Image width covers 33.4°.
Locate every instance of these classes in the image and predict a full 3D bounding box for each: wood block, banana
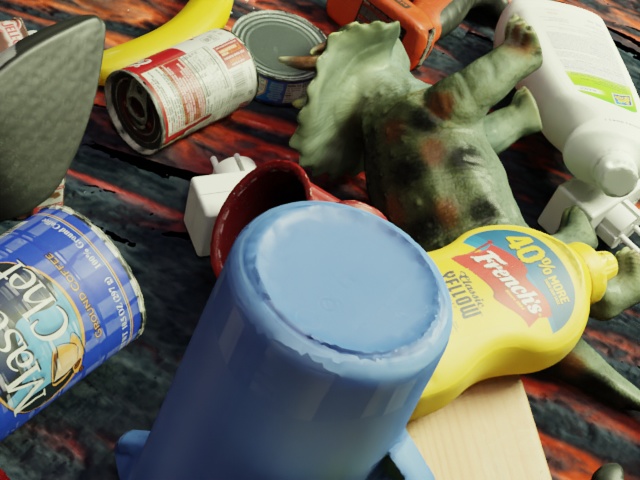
[{"bbox_3d":[0.079,0.138,0.659,0.090,0.090,0.206,1,52,-15],"label":"wood block"},{"bbox_3d":[-0.125,-0.173,0.884,0.070,0.037,0.197,40,52,14],"label":"banana"}]

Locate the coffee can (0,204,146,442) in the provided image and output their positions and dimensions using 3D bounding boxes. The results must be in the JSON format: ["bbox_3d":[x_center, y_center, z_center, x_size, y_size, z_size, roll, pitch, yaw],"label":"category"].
[{"bbox_3d":[-0.189,0.057,0.633,0.103,0.103,0.140,39,51,15],"label":"coffee can"}]

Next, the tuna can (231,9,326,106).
[{"bbox_3d":[-0.036,-0.153,0.898,0.086,0.034,0.086,8,50,-10],"label":"tuna can"}]

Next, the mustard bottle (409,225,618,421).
[{"bbox_3d":[0.105,0.039,0.649,0.191,0.058,0.096,-15,56,-26],"label":"mustard bottle"}]

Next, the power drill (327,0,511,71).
[{"bbox_3d":[0.092,-0.244,0.996,0.184,0.057,0.187,40,52,16],"label":"power drill"}]

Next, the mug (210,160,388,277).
[{"bbox_3d":[-0.005,0.001,0.714,0.081,0.117,0.093,28,52,-41],"label":"mug"}]

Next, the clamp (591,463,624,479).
[{"bbox_3d":[0.186,0.240,0.642,0.209,0.036,0.165,-31,65,-34],"label":"clamp"}]

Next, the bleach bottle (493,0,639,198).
[{"bbox_3d":[0.211,-0.117,0.882,0.102,0.068,0.251,10,35,-7],"label":"bleach bottle"}]

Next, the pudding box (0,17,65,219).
[{"bbox_3d":[-0.212,-0.086,0.751,0.039,0.090,0.113,-12,57,-24],"label":"pudding box"}]

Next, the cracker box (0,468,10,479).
[{"bbox_3d":[-0.251,0.135,0.518,0.214,0.072,0.164,42,95,17],"label":"cracker box"}]

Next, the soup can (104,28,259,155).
[{"bbox_3d":[-0.105,-0.116,0.824,0.102,0.069,0.068,-33,67,-35],"label":"soup can"}]

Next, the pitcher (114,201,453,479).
[{"bbox_3d":[-0.014,0.104,0.555,0.149,0.243,0.145,4,46,-20],"label":"pitcher"}]

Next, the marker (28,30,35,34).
[{"bbox_3d":[-0.212,-0.114,0.821,0.020,0.020,0.121,-6,54,-22],"label":"marker"}]
